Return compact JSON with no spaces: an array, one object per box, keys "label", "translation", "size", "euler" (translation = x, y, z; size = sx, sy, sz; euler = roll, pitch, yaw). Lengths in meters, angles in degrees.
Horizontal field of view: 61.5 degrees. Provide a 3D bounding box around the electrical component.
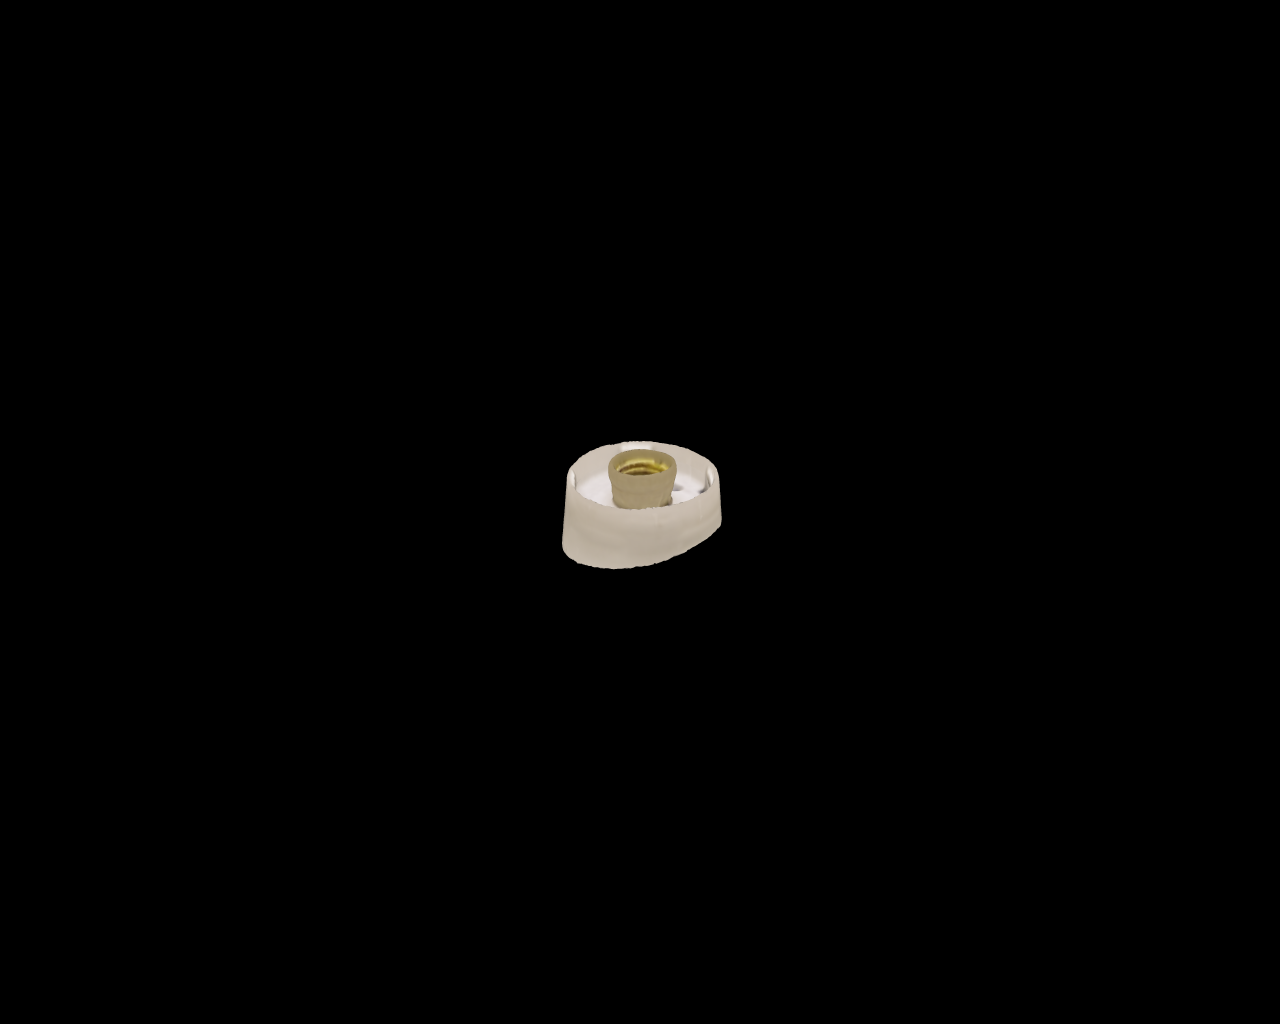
[{"label":"electrical component","translation":[0.001,-0.003,0.650],"size":[0.099,0.064,0.099],"euler":[0,30,0]}]
